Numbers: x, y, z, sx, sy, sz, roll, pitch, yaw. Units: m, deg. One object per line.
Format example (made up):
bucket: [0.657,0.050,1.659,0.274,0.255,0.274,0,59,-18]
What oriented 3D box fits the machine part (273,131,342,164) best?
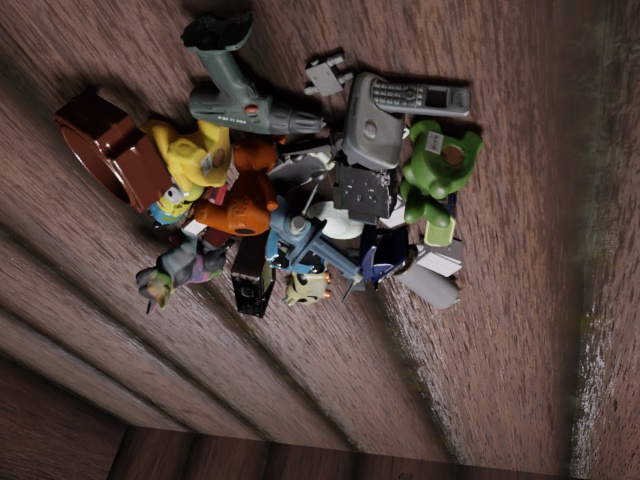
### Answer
machine part: [-0.008,-0.159,0.912,0.139,0.039,0.084,-10,-175,0]

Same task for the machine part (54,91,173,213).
machine part: [-0.383,-0.159,0.996,0.201,0.087,0.201,31,156,27]

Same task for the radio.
radio: [-0.158,0.087,1.310,0.073,0.131,0.229,12,146,6]

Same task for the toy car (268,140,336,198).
toy car: [-0.059,-0.131,1.025,0.202,0.056,0.073,-23,131,38]

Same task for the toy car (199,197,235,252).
toy car: [-0.209,-0.038,1.216,0.089,0.053,0.202,39,142,-11]

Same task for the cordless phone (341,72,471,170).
cordless phone: [0.131,-0.175,0.813,0.184,0.146,0.088,5,158,11]

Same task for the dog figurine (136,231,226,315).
dog figurine: [-0.338,0.089,1.299,0.108,0.219,0.191,-18,135,43]

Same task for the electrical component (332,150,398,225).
electrical component: [0.084,-0.093,0.987,0.115,0.058,0.134,13,131,22]

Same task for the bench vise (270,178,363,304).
bench vise: [-0.008,0.005,1.053,0.240,0.129,0.223,37,160,-5]

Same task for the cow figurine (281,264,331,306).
cow figurine: [-0.035,0.108,1.342,0.127,0.085,0.194,4,148,3]

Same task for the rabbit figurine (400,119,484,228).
rabbit figurine: [0.194,-0.099,0.922,0.121,0.159,0.170,8,162,-9]

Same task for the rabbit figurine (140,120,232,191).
rabbit figurine: [-0.254,-0.172,1.009,0.173,0.122,0.162,21,158,14]

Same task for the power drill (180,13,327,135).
power drill: [-0.114,-0.252,0.851,0.232,0.086,0.207,7,156,16]

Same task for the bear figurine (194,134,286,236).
bear figurine: [-0.130,-0.111,0.939,0.120,0.196,0.131,-2,165,27]

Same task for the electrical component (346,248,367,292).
electrical component: [0.088,0.082,1.268,0.048,0.075,0.119,2,141,17]

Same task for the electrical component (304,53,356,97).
electrical component: [0.007,-0.258,0.844,0.094,0.021,0.063,-10,140,34]

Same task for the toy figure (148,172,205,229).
toy figure: [-0.311,-0.090,1.146,0.082,0.089,0.180,46,140,-3]

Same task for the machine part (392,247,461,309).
machine part: [0.237,0.088,1.223,0.243,0.079,0.079,36,140,-31]

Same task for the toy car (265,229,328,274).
toy car: [-0.058,0.020,1.219,0.161,0.109,0.103,17,171,-25]

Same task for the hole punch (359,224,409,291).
hole punch: [0.116,0.020,1.123,0.092,0.142,0.116,27,130,-23]
